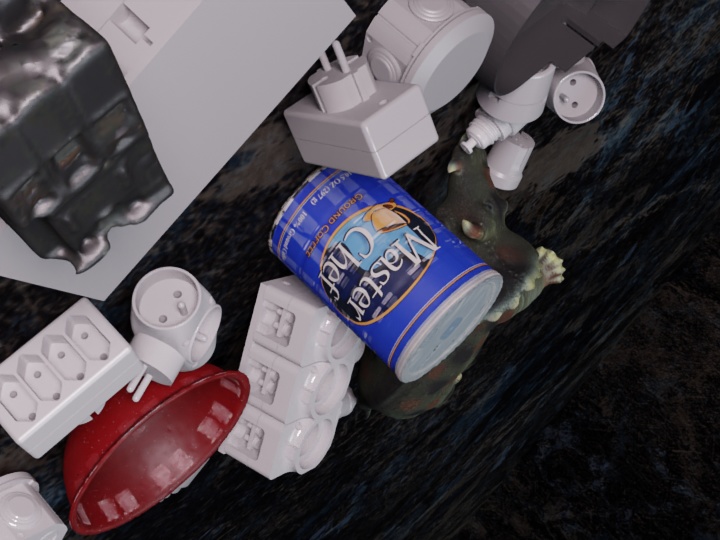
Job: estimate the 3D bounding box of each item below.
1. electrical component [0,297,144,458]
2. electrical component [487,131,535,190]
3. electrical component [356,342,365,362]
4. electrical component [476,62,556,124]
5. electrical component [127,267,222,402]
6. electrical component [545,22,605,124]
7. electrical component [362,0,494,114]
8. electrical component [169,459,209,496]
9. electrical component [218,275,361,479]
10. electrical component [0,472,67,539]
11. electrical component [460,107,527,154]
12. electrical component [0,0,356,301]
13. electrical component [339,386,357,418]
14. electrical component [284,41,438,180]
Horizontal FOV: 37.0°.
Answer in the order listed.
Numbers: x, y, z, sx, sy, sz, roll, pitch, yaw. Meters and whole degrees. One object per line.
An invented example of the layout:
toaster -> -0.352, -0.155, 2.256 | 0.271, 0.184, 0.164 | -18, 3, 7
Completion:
electrical component -> -0.177, 0.071, 0.654 | 0.083, 0.047, 0.075 | -41, 161, -15
electrical component -> 0.136, -0.103, 0.990 | 0.040, 0.040, 0.046 | -25, 147, -48
electrical component -> -0.031, 0.069, 0.984 | 0.065, 0.044, 0.044 | -7, 138, -56
electrical component -> 0.123, -0.150, 0.839 | 0.055, 0.055, 0.047 | -35, 155, -31
electrical component -> -0.128, 0.048, 0.697 | 0.077, 0.044, 0.079 | 90, 25, -65
electrical component -> 0.168, -0.168, 0.886 | 0.044, 0.077, 0.079 | -11, 113, -4
electrical component -> 0.043, -0.141, 0.684 | 0.080, 0.051, 0.080 | -40, 161, -17
electrical component -> -0.160, 0.168, 0.907 | 0.078, 0.040, 0.040 | -52, 161, 15
electrical component -> -0.048, 0.083, 0.868 | 0.089, 0.062, 0.150 | -15, 125, -58
electrical component -> -0.244, 0.180, 0.729 | 0.080, 0.051, 0.080 | -40, 161, -17
electrical component -> 0.115, -0.126, 0.890 | 0.078, 0.040, 0.040 | -44, 162, -7
electrical component -> -0.100, -0.081, 0.482 | 0.186, 0.060, 0.105 | -48, 162, 5
electrical component -> -0.033, 0.145, 1.146 | 0.061, 0.035, 0.035 | -19, 148, -50
electrical component -> -0.007, -0.102, 0.637 | 0.047, 0.083, 0.075 | -38, 122, -24
